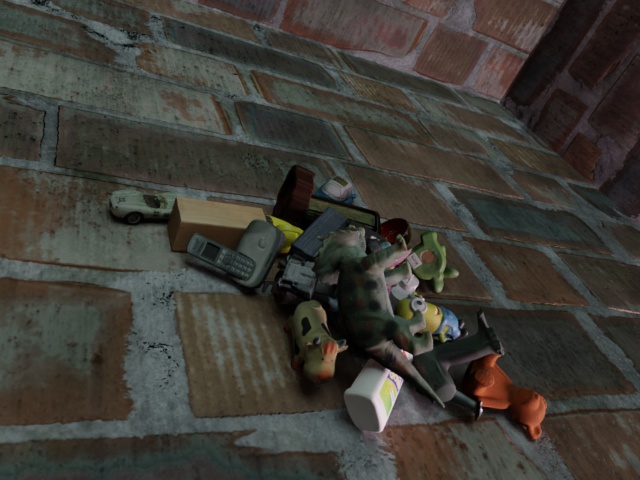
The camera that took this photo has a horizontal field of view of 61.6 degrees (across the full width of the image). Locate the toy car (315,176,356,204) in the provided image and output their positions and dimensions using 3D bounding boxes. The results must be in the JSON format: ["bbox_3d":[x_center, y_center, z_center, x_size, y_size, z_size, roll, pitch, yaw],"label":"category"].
[{"bbox_3d":[0.042,-0.138,1.581,0.109,0.102,0.161,34,31,13],"label":"toy car"}]

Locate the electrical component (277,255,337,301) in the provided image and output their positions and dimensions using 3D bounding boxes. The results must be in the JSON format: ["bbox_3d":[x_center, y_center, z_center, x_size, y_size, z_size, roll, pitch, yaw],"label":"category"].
[{"bbox_3d":[-0.025,0.086,1.118,0.119,0.047,0.075,19,65,8],"label":"electrical component"}]

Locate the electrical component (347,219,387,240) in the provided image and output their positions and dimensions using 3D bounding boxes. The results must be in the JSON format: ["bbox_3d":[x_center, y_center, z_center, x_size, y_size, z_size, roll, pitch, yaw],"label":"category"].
[{"bbox_3d":[0.102,0.029,1.302,0.134,0.058,0.115,32,52,7],"label":"electrical component"}]

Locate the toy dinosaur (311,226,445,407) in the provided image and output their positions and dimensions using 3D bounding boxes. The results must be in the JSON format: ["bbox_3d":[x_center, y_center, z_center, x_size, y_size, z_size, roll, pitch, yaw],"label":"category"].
[{"bbox_3d":[0.098,0.127,1.025,0.192,0.131,0.405,-15,66,9],"label":"toy dinosaur"}]

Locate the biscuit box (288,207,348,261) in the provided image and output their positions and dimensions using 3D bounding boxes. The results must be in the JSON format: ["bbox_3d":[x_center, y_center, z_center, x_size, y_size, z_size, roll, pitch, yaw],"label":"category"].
[{"bbox_3d":[-0.003,-0.004,1.289,0.063,0.059,0.203,31,40,11],"label":"biscuit box"}]

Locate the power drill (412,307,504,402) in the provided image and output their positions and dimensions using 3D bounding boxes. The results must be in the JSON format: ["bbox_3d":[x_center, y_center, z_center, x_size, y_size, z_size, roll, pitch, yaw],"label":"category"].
[{"bbox_3d":[0.272,0.223,1.155,0.207,0.085,0.232,-21,33,3],"label":"power drill"}]

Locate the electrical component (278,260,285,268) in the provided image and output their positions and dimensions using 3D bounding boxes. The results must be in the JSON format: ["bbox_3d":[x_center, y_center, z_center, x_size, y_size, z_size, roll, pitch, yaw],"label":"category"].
[{"bbox_3d":[-0.053,0.074,1.286,0.094,0.021,0.063,36,33,15],"label":"electrical component"}]

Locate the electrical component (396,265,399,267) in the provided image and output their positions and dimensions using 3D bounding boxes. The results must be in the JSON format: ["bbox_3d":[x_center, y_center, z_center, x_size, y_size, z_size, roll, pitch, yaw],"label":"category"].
[{"bbox_3d":[0.181,0.070,1.437,0.078,0.045,0.102,33,32,13],"label":"electrical component"}]

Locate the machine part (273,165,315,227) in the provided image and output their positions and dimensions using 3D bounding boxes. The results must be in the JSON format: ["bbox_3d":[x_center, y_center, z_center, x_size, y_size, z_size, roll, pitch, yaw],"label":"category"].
[{"bbox_3d":[-0.069,-0.103,1.392,0.056,0.179,0.179,20,33,-17],"label":"machine part"}]

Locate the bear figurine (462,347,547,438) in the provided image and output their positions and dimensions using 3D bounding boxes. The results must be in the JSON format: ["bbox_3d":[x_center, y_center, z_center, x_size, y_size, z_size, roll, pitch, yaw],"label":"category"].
[{"bbox_3d":[0.415,0.329,1.169,0.196,0.131,0.120,29,53,12],"label":"bear figurine"}]

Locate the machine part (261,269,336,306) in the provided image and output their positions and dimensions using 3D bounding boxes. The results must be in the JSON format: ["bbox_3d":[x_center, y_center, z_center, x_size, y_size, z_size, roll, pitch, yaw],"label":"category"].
[{"bbox_3d":[-0.015,0.109,1.210,0.243,0.079,0.079,8,37,-28],"label":"machine part"}]

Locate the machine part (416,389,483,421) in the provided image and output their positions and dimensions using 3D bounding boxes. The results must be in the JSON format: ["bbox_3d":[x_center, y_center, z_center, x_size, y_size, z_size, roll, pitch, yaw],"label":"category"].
[{"bbox_3d":[0.277,0.330,1.138,0.139,0.039,0.084,26,26,19],"label":"machine part"}]

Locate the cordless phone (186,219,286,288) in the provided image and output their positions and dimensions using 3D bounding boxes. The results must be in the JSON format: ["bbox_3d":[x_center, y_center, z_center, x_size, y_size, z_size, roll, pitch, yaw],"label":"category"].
[{"bbox_3d":[-0.183,0.008,1.166,0.184,0.146,0.089,26,-2,-9],"label":"cordless phone"}]

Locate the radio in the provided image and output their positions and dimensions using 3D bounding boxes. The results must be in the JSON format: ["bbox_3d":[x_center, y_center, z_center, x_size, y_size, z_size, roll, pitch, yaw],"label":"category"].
[{"bbox_3d":[0.049,-0.044,1.463,0.230,0.073,0.131,13,34,-9],"label":"radio"}]

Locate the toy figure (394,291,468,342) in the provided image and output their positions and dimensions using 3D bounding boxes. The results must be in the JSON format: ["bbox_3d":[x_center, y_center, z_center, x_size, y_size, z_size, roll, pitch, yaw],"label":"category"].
[{"bbox_3d":[0.265,0.195,1.290,0.180,0.089,0.082,28,2,-17],"label":"toy figure"}]

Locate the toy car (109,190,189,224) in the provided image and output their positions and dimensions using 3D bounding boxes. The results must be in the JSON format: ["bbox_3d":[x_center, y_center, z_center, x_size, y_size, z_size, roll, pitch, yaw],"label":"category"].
[{"bbox_3d":[-0.377,-0.077,1.233,0.201,0.056,0.074,-1,42,-36],"label":"toy car"}]

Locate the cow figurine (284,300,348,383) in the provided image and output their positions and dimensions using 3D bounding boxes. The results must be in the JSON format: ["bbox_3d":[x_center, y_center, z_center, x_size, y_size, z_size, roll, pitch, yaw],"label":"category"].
[{"bbox_3d":[-0.009,0.196,1.047,0.085,0.127,0.195,11,33,-19],"label":"cow figurine"}]

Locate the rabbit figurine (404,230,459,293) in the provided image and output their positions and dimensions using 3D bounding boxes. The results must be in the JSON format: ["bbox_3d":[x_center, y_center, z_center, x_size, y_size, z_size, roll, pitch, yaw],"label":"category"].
[{"bbox_3d":[0.307,0.055,1.479,0.159,0.121,0.170,48,9,10],"label":"rabbit figurine"}]

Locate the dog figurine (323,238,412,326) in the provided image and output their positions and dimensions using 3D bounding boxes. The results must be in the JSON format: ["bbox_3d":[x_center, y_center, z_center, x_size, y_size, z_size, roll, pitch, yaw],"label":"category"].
[{"bbox_3d":[0.128,0.106,1.185,0.219,0.108,0.191,-43,102,-27],"label":"dog figurine"}]
